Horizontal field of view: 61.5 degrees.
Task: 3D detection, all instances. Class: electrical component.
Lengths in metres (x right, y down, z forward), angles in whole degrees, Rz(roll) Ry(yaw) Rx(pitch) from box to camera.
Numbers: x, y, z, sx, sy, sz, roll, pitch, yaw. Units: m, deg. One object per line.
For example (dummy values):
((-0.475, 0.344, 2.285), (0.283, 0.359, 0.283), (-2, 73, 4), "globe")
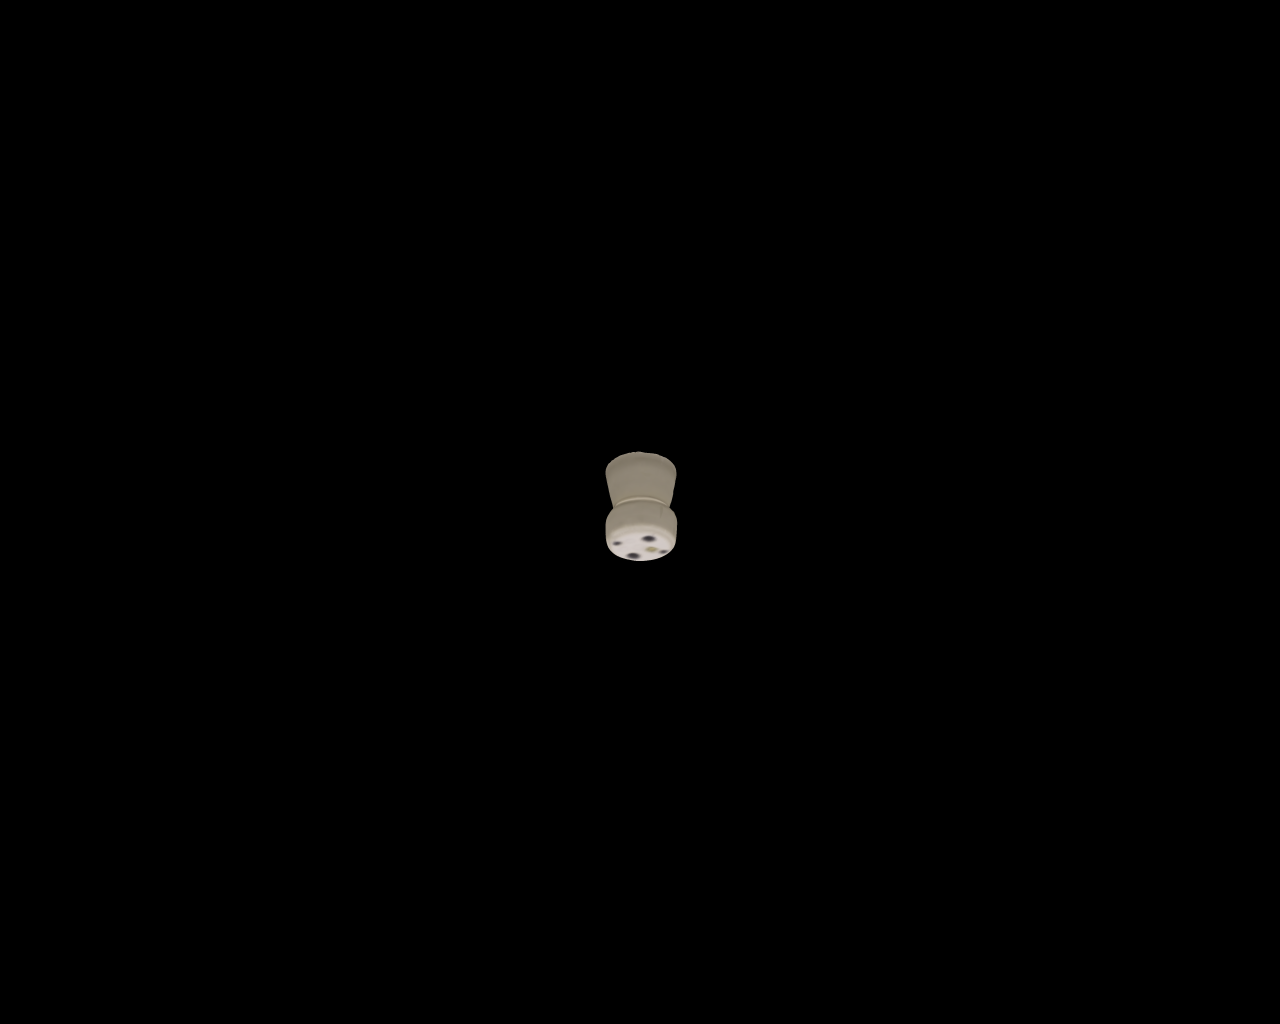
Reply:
((0.001, -0.003, 0.650), (0.045, 0.055, 0.044), (0, -31, 0), "electrical component")
